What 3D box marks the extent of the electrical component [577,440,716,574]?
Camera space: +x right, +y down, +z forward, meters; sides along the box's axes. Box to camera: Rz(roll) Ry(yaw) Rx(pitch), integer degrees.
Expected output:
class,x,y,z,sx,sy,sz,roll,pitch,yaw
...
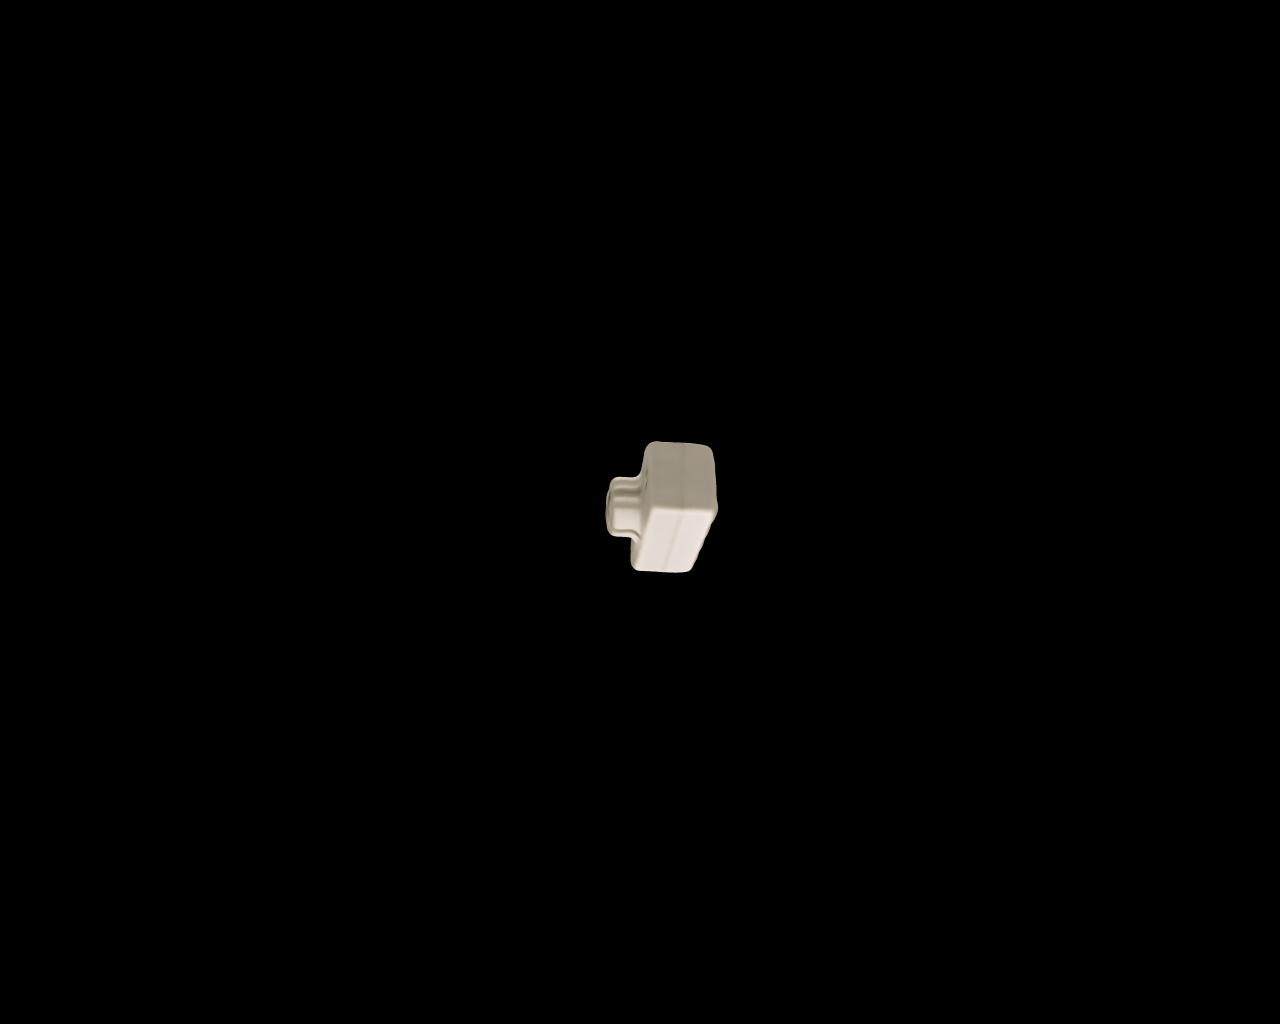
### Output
class,x,y,z,sx,sy,sz,roll,pitch,yaw
electrical component,0.001,-0.003,0.650,0.076,0.047,0.083,4,-29,-6
